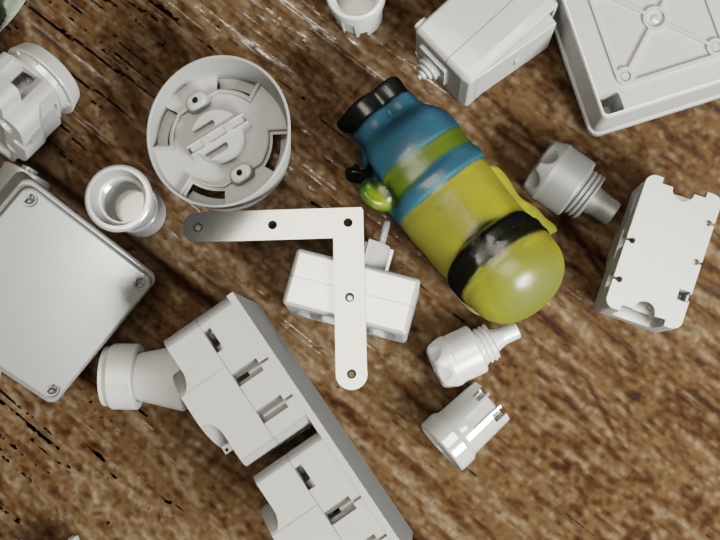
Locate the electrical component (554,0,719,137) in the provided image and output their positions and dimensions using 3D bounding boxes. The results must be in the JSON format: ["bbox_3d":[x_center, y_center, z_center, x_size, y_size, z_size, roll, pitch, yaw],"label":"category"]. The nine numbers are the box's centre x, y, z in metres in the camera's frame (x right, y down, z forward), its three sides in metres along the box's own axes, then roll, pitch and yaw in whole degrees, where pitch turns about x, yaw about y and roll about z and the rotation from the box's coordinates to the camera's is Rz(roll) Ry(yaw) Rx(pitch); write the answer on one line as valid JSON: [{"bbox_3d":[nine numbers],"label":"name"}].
[{"bbox_3d":[0.192,-0.159,0.720,0.109,0.056,0.108,-17,83,1],"label":"electrical component"}]

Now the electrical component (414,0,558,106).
[{"bbox_3d":[0.081,-0.154,0.722,0.096,0.061,0.061,-42,83,-2],"label":"electrical component"}]

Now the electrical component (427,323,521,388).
[{"bbox_3d":[0.077,0.052,0.714,0.061,0.035,0.035,-25,83,-2],"label":"electrical component"}]

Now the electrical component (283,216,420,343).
[{"bbox_3d":[0.000,0.000,0.718,0.083,0.047,0.075,14,80,5],"label":"electrical component"}]

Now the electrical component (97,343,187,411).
[{"bbox_3d":[-0.143,0.071,0.719,0.055,0.045,0.045,1,84,4],"label":"electrical component"}]

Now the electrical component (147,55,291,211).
[{"bbox_3d":[-0.093,-0.089,0.723,0.099,0.064,0.099,0,84,3],"label":"electrical component"}]

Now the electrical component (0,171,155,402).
[{"bbox_3d":[-0.211,0.010,0.701,0.109,0.056,0.108,41,86,-26],"label":"electrical component"}]

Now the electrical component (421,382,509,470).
[{"bbox_3d":[0.070,0.102,0.707,0.046,0.040,0.040,-41,83,-8],"label":"electrical component"}]

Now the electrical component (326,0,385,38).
[{"bbox_3d":[-0.002,-0.183,0.738,0.040,0.046,0.040,0,84,3],"label":"electrical component"}]

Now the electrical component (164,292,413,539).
[{"bbox_3d":[-0.045,0.111,0.678,0.060,0.105,0.186,-35,83,-1],"label":"electrical component"}]

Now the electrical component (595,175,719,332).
[{"bbox_3d":[0.193,-0.009,0.704,0.050,0.055,0.089,19,85,5],"label":"electrical component"}]

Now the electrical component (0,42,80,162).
[{"bbox_3d":[-0.230,-0.117,0.732,0.058,0.078,0.057,35,66,6],"label":"electrical component"}]

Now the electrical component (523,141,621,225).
[{"bbox_3d":[0.144,-0.054,0.718,0.062,0.043,0.043,35,87,5],"label":"electrical component"}]

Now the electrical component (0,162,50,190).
[{"bbox_3d":[-0.242,-0.041,0.739,0.044,0.044,0.065,25,81,5],"label":"electrical component"}]

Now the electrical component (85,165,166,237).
[{"bbox_3d":[-0.154,-0.043,0.721,0.044,0.065,0.044,0,84,3],"label":"electrical component"}]
